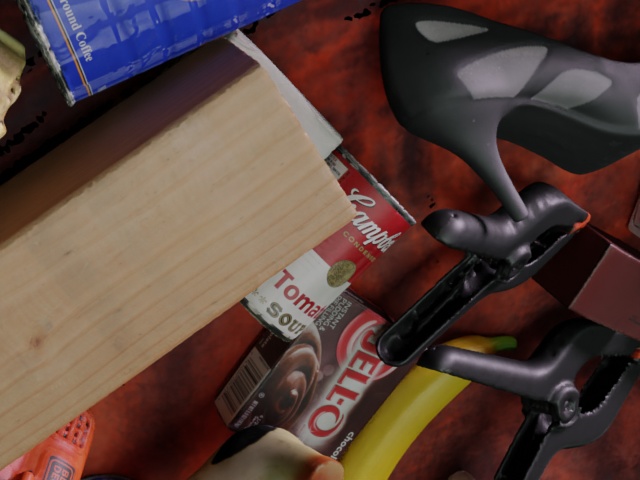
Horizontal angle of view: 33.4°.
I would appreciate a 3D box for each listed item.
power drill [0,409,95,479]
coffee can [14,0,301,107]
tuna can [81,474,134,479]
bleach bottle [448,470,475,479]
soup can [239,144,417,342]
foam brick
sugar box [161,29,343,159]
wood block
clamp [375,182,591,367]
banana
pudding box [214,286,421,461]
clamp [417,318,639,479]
[{"bbox_3d":[-0.208,0.125,0.539,0.057,0.184,0.187,-28,125,31],"label":"power drill"},{"bbox_3d":[-0.075,-0.137,0.492,0.140,0.103,0.103,-26,123,-10],"label":"coffee can"},{"bbox_3d":[-0.141,0.193,0.678,0.086,0.034,0.086,-10,119,-19],"label":"tuna can"},{"bbox_3d":[0.018,0.269,0.773,0.250,0.068,0.102,-26,122,-7],"label":"bleach bottle"},{"bbox_3d":[-0.004,0.001,0.618,0.102,0.069,0.068,-44,125,3],"label":"soup can"},{"bbox_3d":[0.194,0.026,0.730,0.078,0.051,0.053,24,104,-32],"label":"foam brick"},{"bbox_3d":[-0.081,-0.026,0.582,0.176,0.048,0.093,-45,124,4],"label":"sugar box"},{"bbox_3d":[-0.099,0.002,0.508,0.206,0.091,0.090,-36,117,-3],"label":"wood block"},{"bbox_3d":[0.103,0.016,0.665,0.171,0.039,0.120,-15,145,-42],"label":"clamp"},{"bbox_3d":[0.057,0.133,0.732,0.069,0.037,0.198,37,97,-33],"label":"banana"},{"bbox_3d":[0.000,0.085,0.681,0.090,0.039,0.113,34,98,-34],"label":"pudding box"},{"bbox_3d":[0.152,0.105,0.731,0.209,0.036,0.164,-32,117,-28],"label":"clamp"}]
